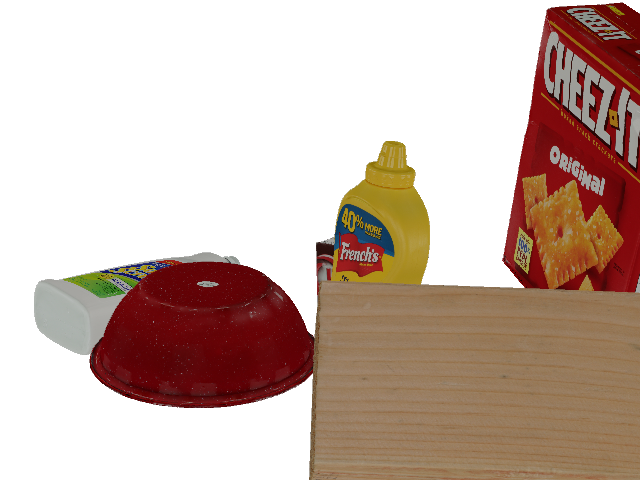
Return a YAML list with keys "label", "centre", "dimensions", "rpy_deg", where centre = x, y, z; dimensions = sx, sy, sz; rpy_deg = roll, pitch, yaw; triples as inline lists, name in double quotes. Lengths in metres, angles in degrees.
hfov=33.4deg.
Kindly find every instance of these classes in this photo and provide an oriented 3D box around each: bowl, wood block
- label: "bowl"
  centre: [-0.079, 0.055, 0.741]
  dimensions: [0.162, 0.055, 0.162]
  rpy_deg: [1, 19, -1]
- label: "wood block"
  centre: [0.099, 0.079, 0.524]
  dimensions: [0.206, 0.091, 0.090]
  rpy_deg: [2, -23, -1]

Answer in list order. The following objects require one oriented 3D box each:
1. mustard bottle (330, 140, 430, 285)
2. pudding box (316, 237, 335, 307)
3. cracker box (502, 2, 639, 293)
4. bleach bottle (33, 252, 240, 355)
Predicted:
- label: "mustard bottle"
  centre: [0.049, 0.011, 0.899]
  dimensions: [0.058, 0.192, 0.096]
  rpy_deg: [-5, 21, -34]
- label: "pudding box"
  centre: [0.048, 0.049, 1.158]
  dimensions: [0.114, 0.090, 0.039]
  rpy_deg: [9, 18, 35]
- label: "cracker box"
  centre: [0.201, -0.035, 0.741]
  dimensions: [0.072, 0.214, 0.164]
  rpy_deg: [-7, 34, -16]
- label: "bleach bottle"
  centre: [-0.194, 0.057, 1.220]
  dimensions: [0.103, 0.068, 0.250]
  rpy_deg: [22, 27, 36]
